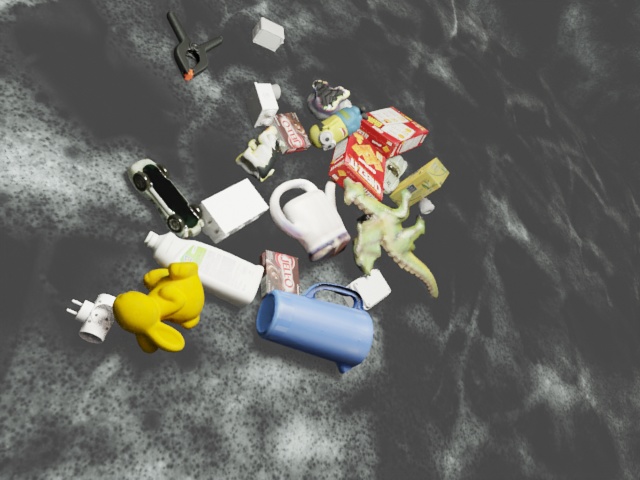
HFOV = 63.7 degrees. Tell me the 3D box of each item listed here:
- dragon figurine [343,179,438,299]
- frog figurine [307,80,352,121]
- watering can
[{"bbox_3d":[0.175,0.014,1.374,0.245,0.121,0.410,-26,92,-34],"label":"dragon figurine"},{"bbox_3d":[0.033,-0.405,1.583,0.137,0.157,0.124,1,76,7],"label":"frog figurine"},{"bbox_3d":[0.004,-0.068,1.345,0.225,0.102,0.351,58,35,5],"label":"watering can"}]
